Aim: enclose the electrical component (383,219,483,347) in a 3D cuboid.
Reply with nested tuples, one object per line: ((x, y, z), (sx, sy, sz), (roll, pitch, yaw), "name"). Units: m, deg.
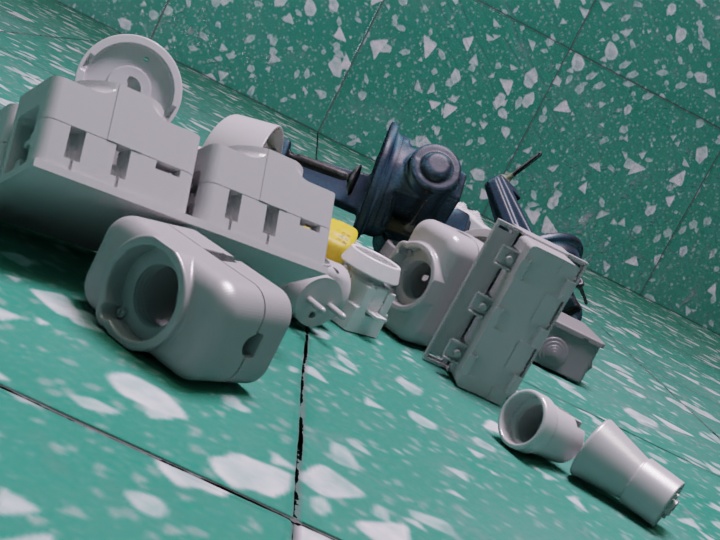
((0.057, 0.011, 0.864), (0.059, 0.095, 0.054), (19, 12, -44), "electrical component")

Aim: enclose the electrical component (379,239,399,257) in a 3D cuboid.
((0.061, 0.010, 1.002), (0.108, 0.060, 0.108), (26, 9, -4), "electrical component")

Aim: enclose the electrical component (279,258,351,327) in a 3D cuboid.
((-0.038, 0.013, 0.737), (0.077, 0.044, 0.079), (19, 12, -42), "electrical component")

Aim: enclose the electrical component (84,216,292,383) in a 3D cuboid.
((-0.091, 0.014, 0.544), (0.095, 0.053, 0.059), (32, 10, 31), "electrical component")

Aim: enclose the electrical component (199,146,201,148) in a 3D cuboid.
((-0.179, -0.112, 1.054), (0.079, 0.043, 0.077), (29, 9, 10), "electrical component")

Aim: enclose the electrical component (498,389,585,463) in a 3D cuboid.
((0.120, 0.104, 0.704), (0.046, 0.040, 0.040), (28, 6, -37), "electrical component")

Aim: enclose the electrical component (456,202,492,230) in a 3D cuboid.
((0.099, -0.028, 1.214), (0.048, 0.099, 0.099), (37, 4, -24), "electrical component")

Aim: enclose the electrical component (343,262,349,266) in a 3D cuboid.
((0.000, 0.000, 0.941), (0.078, 0.040, 0.040), (29, 9, 12), "electrical component")

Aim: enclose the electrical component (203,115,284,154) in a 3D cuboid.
((-0.105, -0.091, 0.981), (0.064, 0.099, 0.099), (24, 7, 19), "electrical component")

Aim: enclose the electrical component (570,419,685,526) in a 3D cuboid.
((0.174, 0.133, 0.692), (0.065, 0.044, 0.044), (37, 12, 25), "electrical component")

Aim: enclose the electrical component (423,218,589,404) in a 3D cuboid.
((0.112, 0.034, 0.809), (0.079, 0.121, 0.063), (25, 12, -11), "electrical component")

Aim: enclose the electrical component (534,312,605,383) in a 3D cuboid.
((0.188, 0.067, 1.087), (0.100, 0.048, 0.099), (26, 9, -7), "electrical component")

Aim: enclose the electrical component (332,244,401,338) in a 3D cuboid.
((0.000, 0.014, 0.810), (0.048, 0.055, 0.066), (18, 13, -47), "electrical component")

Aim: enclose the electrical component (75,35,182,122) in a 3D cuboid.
((-0.243, -0.190, 1.123), (0.108, 0.108, 0.060), (24, 3, -18), "electrical component")

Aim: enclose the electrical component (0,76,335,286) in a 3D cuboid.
((-0.119, -0.045, 0.630), (0.186, 0.060, 0.105), (21, -21, -36), "electrical component")

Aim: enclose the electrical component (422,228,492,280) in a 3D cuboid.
((0.107, 0.026, 0.910), (0.060, 0.108, 0.108), (28, 6, -38), "electrical component")
